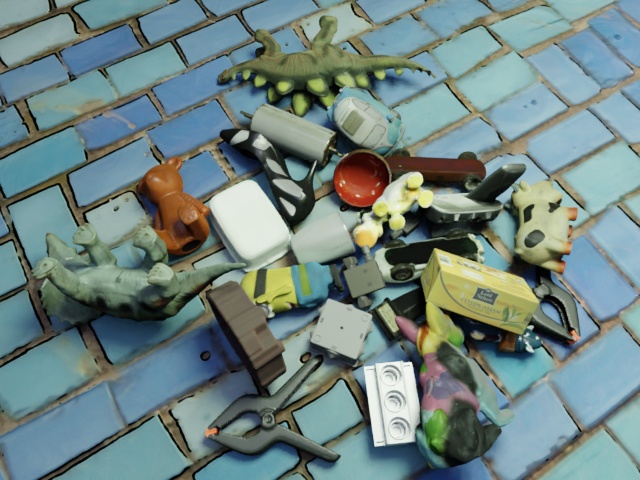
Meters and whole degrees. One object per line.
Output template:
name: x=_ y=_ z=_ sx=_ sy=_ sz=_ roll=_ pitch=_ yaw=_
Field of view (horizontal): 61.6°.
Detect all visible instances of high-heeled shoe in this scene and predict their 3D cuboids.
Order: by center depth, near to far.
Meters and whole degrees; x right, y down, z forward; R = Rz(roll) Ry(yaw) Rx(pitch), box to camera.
high-heeled shoe: x=-0.114 y=-0.124 z=1.058 sx=0.249 sy=0.086 sz=0.145 roll=21 pitch=80 yaw=18

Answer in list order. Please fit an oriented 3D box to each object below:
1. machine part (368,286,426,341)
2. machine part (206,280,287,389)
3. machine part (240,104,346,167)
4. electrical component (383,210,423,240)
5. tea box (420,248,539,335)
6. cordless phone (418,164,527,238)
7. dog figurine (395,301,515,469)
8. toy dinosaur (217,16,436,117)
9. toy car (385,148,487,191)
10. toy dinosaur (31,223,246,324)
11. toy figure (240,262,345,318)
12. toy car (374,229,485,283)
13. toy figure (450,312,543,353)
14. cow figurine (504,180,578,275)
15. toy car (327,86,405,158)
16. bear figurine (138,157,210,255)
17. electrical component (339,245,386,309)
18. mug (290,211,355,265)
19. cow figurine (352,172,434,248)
machine part: x=0.161 y=0.118 z=0.954 sx=0.139 sy=0.039 sz=0.084 roll=-32 pitch=60 yaw=-13
machine part: x=-0.117 y=0.148 z=0.860 sx=0.056 sy=0.179 sz=0.179 roll=-31 pitch=68 yaw=-19
machine part: x=-0.053 y=-0.214 z=1.095 sx=0.243 sy=0.079 sz=0.079 roll=23 pitch=65 yaw=11
electrical component: x=0.159 y=-0.041 z=1.041 sx=0.094 sy=0.021 sz=0.063 roll=-38 pitch=69 yaw=-17
tea box: x=0.261 y=0.084 z=0.895 sx=0.170 sy=0.068 sz=0.098 roll=20 pitch=21 yaw=-1
cordless phone: x=0.273 y=-0.080 z=0.965 sx=0.147 sy=0.184 sz=0.089 roll=-3 pitch=68 yaw=-16
dog figurine: x=0.184 y=0.210 z=0.829 sx=0.191 sy=0.108 sz=0.219 roll=-19 pitch=76 yaw=-47
toy dinosaur: x=0.005 y=-0.371 z=1.166 sx=0.472 sy=0.105 sz=0.198 roll=-8 pitch=71 yaw=5
toy car: x=0.229 y=-0.138 z=1.074 sx=0.202 sy=0.053 sz=0.089 roll=1 pitch=49 yaw=1
toy dinosaur: x=-0.304 y=0.075 z=0.873 sx=0.405 sy=0.192 sz=0.131 roll=10 pitch=56 yaw=12
toy figure: x=-0.051 y=0.082 z=0.946 sx=0.180 sy=0.082 sz=0.089 roll=-17 pitch=46 yaw=-1
toy car: x=0.199 y=0.031 z=0.980 sx=0.202 sy=0.056 sz=0.073 roll=-9 pitch=49 yaw=-2
toy figure: x=0.302 y=0.155 z=0.926 sx=0.155 sy=0.057 sz=0.064 roll=22 pitch=70 yaw=5
cow figurine: x=0.401 y=-0.036 z=0.988 sx=0.127 sy=0.085 sz=0.195 roll=15 pitch=50 yaw=17
toy car: x=0.084 y=-0.233 z=1.064 sx=0.162 sy=0.103 sz=0.109 roll=41 pitch=111 yaw=2
bear figurine: x=-0.283 y=-0.073 z=0.994 sx=0.120 sy=0.132 sz=0.196 roll=-30 pitch=73 yaw=4
electrical component: x=0.074 y=0.070 z=0.958 sx=0.078 sy=0.045 sz=0.102 roll=-27 pitch=78 yaw=8
mug: x=-0.002 y=-0.003 z=0.988 sx=0.107 sy=0.080 sz=0.110 roll=-22 pitch=34 yaw=-2
cow figurine: x=0.122 y=-0.056 z=0.990 sx=0.167 sy=0.098 sz=0.068 roll=-40 pitch=104 yaw=4
